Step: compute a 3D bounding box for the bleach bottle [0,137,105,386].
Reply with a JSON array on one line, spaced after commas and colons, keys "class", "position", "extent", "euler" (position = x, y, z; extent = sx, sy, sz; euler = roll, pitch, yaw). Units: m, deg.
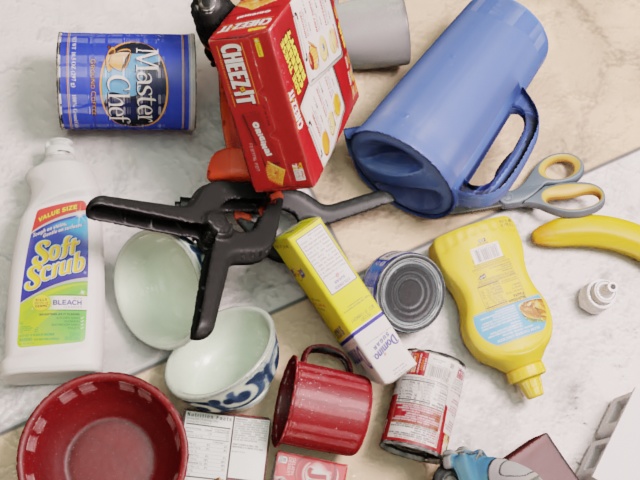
[{"class": "bleach bottle", "position": [-0.270, 0.016, 1.079], "extent": [0.102, 0.068, 0.251], "euler": [-2, 71, -10]}]

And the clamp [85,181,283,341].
[{"class": "clamp", "position": [-0.100, 0.003, 1.019], "extent": [0.209, 0.036, 0.164], "euler": [-22, 70, -46]}]

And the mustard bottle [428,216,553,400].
[{"class": "mustard bottle", "position": [0.192, 0.076, 1.129], "extent": [0.096, 0.058, 0.192], "euler": [-17, 76, -14]}]

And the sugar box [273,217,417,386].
[{"class": "sugar box", "position": [0.021, 0.061, 1.067], "extent": [0.048, 0.093, 0.176], "euler": [-33, 96, -12]}]

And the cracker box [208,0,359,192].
[{"class": "cracker box", "position": [-0.031, -0.170, 1.071], "extent": [0.072, 0.164, 0.213], "euler": [-6, 30, 19]}]

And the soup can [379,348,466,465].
[{"class": "soup can", "position": [0.105, 0.168, 1.083], "extent": [0.068, 0.068, 0.102], "euler": [17, 71, -3]}]

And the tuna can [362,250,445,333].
[{"class": "tuna can", "position": [0.088, 0.054, 1.116], "extent": [0.086, 0.034, 0.086], "euler": [-1, 93, -25]}]

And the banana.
[{"class": "banana", "position": [0.334, 0.010, 1.181], "extent": [0.198, 0.037, 0.069], "euler": [25, 71, 0]}]

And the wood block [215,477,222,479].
[{"class": "wood block", "position": [-0.061, 0.330, 0.973], "extent": [0.090, 0.091, 0.206], "euler": [-39, 93, -6]}]

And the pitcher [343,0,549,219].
[{"class": "pitcher", "position": [0.155, -0.146, 1.156], "extent": [0.149, 0.145, 0.242], "euler": [44, 67, -17]}]

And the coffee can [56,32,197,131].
[{"class": "coffee can", "position": [-0.202, -0.167, 1.123], "extent": [0.140, 0.103, 0.103], "euler": [-1, 73, -8]}]

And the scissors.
[{"class": "scissors", "position": [0.215, -0.060, 1.194], "extent": [0.202, 0.016, 0.096], "euler": [2, 53, 5]}]

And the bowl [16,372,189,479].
[{"class": "bowl", "position": [-0.205, 0.211, 1.026], "extent": [0.162, 0.055, 0.162], "euler": [1, 72, -2]}]

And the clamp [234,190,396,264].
[{"class": "clamp", "position": [-0.007, 0.001, 1.128], "extent": [0.171, 0.039, 0.120], "euler": [4, 82, -4]}]

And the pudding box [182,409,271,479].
[{"class": "pudding box", "position": [-0.098, 0.227, 1.051], "extent": [0.090, 0.039, 0.113], "euler": [8, 70, -5]}]

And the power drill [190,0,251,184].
[{"class": "power drill", "position": [-0.092, -0.150, 1.102], "extent": [0.057, 0.184, 0.187], "euler": [-5, 82, 7]}]

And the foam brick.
[{"class": "foam brick", "position": [0.225, 0.244, 1.085], "extent": [0.051, 0.053, 0.078], "euler": [-31, 79, -16]}]

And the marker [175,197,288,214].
[{"class": "marker", "position": [-0.095, -0.037, 1.142], "extent": [0.121, 0.020, 0.020], "euler": [-1, 73, -8]}]

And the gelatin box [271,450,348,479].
[{"class": "gelatin box", "position": [-0.016, 0.260, 1.056], "extent": [0.073, 0.030, 0.089], "euler": [13, 72, -4]}]

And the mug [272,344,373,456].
[{"class": "mug", "position": [0.004, 0.158, 1.065], "extent": [0.081, 0.093, 0.117], "euler": [13, 52, -9]}]
